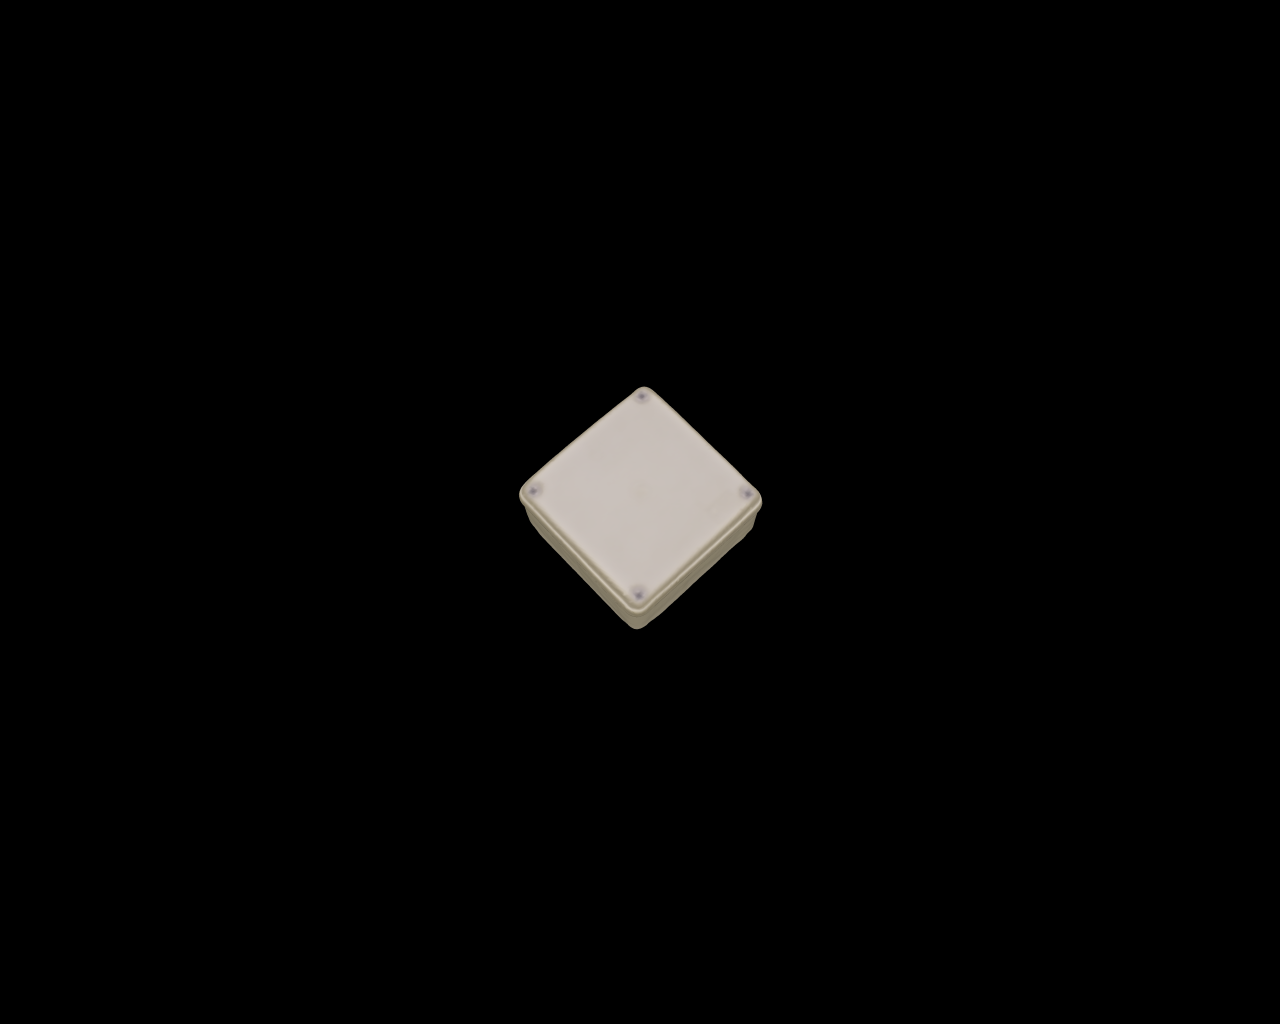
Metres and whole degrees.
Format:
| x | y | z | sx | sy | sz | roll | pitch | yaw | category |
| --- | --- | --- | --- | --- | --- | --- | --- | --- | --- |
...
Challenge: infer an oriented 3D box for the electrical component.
| x | y | z | sx | sy | sz | roll | pitch | yaw | category |
| --- | --- | --- | --- | --- | --- | --- | --- | --- | --- |
| 0.001 | -0.003 | 0.650 | 0.109 | 0.109 | 0.056 | -41 | -15 | -14 | electrical component |
